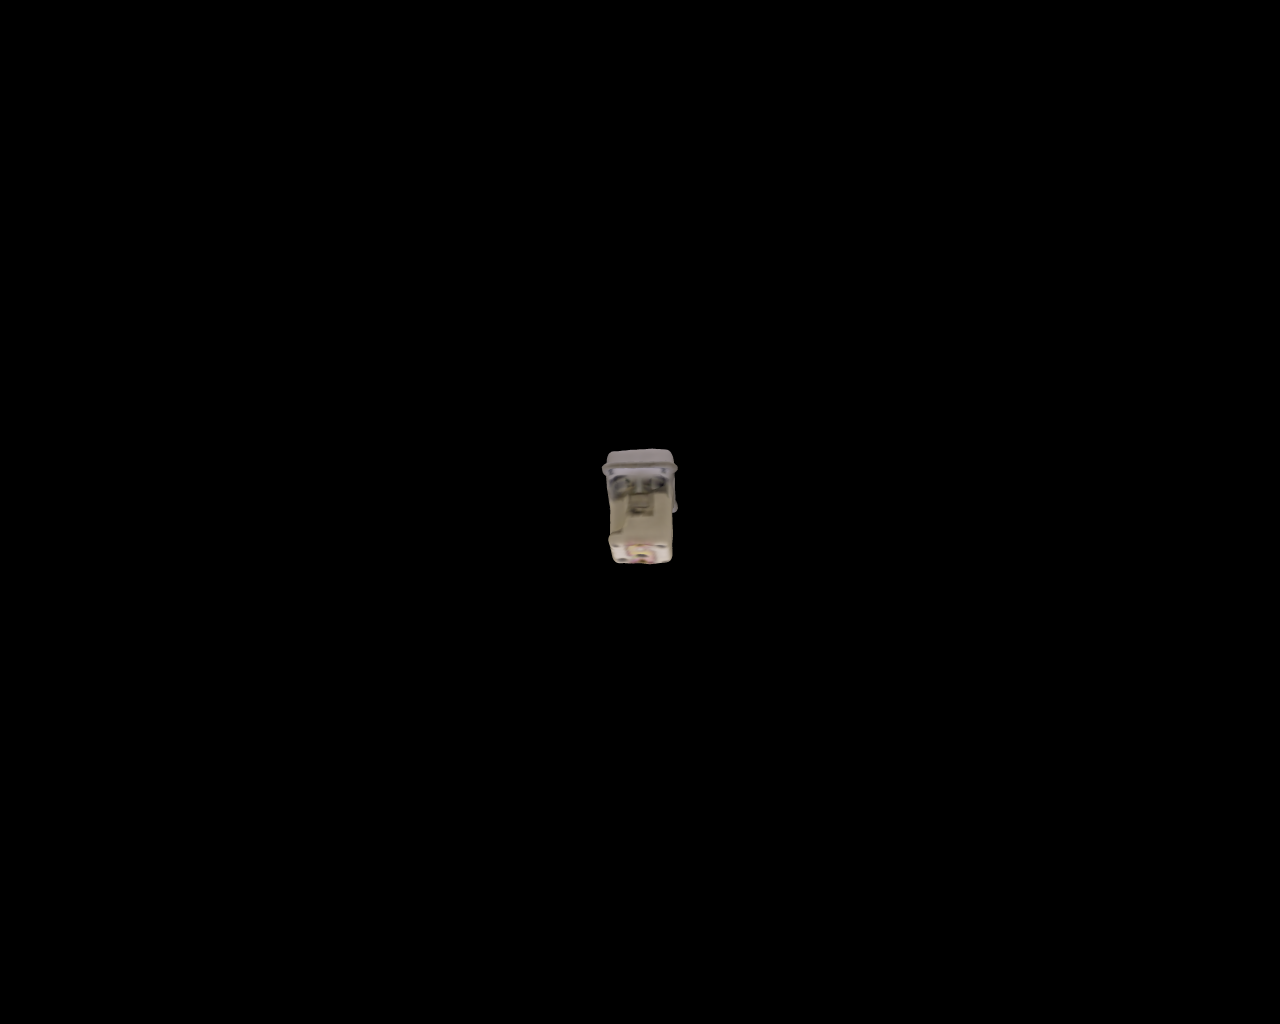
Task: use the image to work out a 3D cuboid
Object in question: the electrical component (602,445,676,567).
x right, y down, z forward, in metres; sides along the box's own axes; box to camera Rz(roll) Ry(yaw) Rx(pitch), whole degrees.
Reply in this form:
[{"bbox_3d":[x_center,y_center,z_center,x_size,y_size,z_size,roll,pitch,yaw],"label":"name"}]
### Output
[{"bbox_3d":[0.001,-0.003,0.650,0.042,0.064,0.081,-1,-19,4],"label":"electrical component"}]
